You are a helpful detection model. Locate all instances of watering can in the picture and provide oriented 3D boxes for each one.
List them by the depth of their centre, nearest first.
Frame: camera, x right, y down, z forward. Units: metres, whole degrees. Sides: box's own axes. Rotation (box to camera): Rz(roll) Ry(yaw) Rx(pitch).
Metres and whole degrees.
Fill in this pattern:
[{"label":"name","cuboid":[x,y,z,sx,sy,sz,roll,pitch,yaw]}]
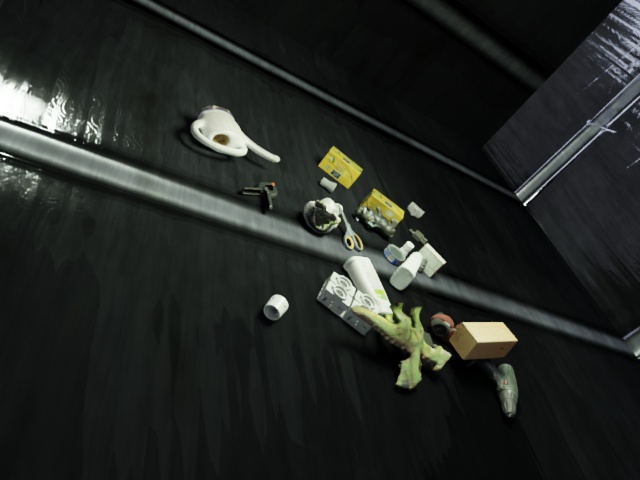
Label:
[{"label":"watering can","cuboid":[-0.319,-0.377,1.876,0.347,0.229,0.102,9,-49,-41]}]

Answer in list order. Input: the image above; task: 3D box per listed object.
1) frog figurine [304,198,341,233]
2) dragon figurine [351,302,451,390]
[{"label":"frog figurine","cuboid":[0.006,-0.094,1.875,0.137,0.122,0.161,21,10,-8]},{"label":"dragon figurine","cuboid":[0.250,0.324,1.546,0.409,0.247,0.120,11,-31,-39]}]
